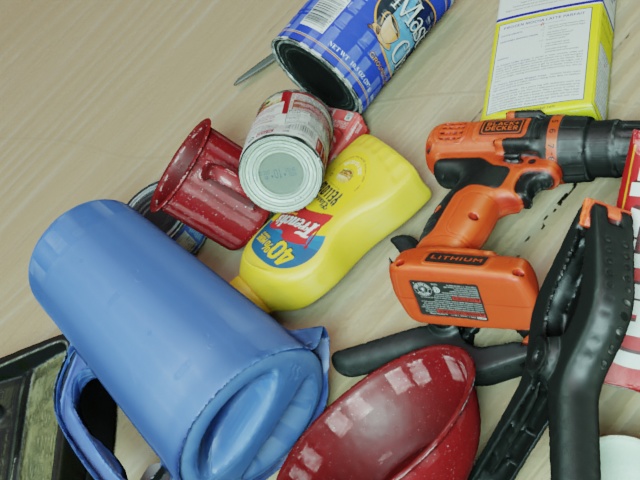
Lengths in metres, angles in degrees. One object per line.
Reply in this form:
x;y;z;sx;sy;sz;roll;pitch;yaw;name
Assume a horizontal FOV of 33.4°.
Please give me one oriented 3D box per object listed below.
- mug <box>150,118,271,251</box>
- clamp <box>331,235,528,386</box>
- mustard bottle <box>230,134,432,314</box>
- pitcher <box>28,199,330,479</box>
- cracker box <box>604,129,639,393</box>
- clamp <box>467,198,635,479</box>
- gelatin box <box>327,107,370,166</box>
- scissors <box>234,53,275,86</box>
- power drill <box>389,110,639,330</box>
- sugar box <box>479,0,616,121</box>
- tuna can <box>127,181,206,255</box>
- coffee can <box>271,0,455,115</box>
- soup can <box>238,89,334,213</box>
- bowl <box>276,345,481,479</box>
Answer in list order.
-0.082;-0.044;0.902;0.093;0.081;0.117;-62;19;-12;mug
0.087;0.068;0.769;0.172;0.039;0.120;23;80;45;clamp
-0.006;0.001;0.862;0.191;0.058;0.096;-43;37;-3;mustard bottle
-0.124;0.078;0.799;0.243;0.148;0.145;38;120;35;pitcher
0.277;0.027;0.624;0.214;0.072;0.164;10;84;35;cracker box
0.141;0.080;0.641;0.165;0.036;0.210;144;142;-73;clamp
-0.010;-0.085;0.950;0.089;0.030;0.073;19;68;40;gelatin box
-0.003;-0.227;1.065;0.202;0.016;0.096;-24;46;14;scissors
0.142;-0.021;0.757;0.185;0.057;0.187;0;42;32;power drill
0.190;-0.156;0.872;0.093;0.048;0.176;-5;51;29;sugar box
-0.144;-0.014;0.976;0.086;0.033;0.086;-17;49;21;tuna can
0.039;-0.194;0.953;0.103;0.102;0.140;29;75;42;coffee can
-0.026;-0.073;0.857;0.069;0.068;0.102;-22;23;16;soup can
0.048;0.142;0.696;0.162;0.055;0.162;-36;14;10;bowl
